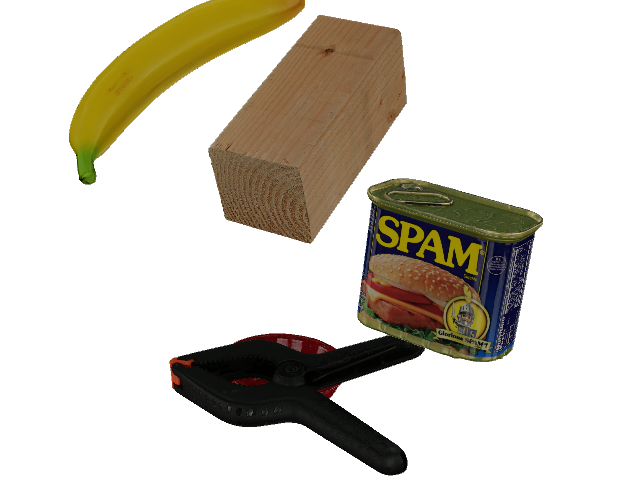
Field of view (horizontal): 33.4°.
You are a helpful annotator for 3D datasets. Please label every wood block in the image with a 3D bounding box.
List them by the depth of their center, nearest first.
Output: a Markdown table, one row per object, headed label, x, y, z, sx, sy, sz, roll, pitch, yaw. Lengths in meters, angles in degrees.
| label | x | y | z | sx | sy | sz | roll | pitch | yaw |
| --- | --- | --- | --- | --- | --- | --- | --- | --- | --- |
| wood block | -0.005 | -0.106 | 0.968 | 0.091 | 0.090 | 0.205 | 16 | 50 | 23 |

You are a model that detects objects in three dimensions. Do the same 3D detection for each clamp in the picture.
| label | x | y | z | sx | sy | sz | roll | pitch | yaw |
| --- | --- | --- | --- | --- | --- | --- | --- | --- | --- |
| clamp | -0.016 | 0.112 | 0.863 | 0.210 | 0.036 | 0.164 | 8 | 30 | 15 |

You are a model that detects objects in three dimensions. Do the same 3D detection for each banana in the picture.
| label | x | y | z | sx | sy | sz | roll | pitch | yaw |
| --- | --- | --- | --- | --- | --- | --- | --- | --- | --- |
| banana | -0.098 | -0.113 | 0.708 | 0.070 | 0.197 | 0.037 | 38 | -17 | 26 |

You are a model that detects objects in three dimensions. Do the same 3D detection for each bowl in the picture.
| label | x | y | z | sx | sy | sz | roll | pitch | yaw |
| --- | --- | --- | --- | --- | --- | --- | --- | --- | --- |
| bowl | -0.046 | 0.176 | 1.339 | 0.162 | 0.055 | 0.162 | 3 | 22 | -2 |

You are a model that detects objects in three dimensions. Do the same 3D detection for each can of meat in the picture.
| label | x | y | z | sx | sy | sz | roll | pitch | yaw |
| --- | --- | --- | --- | --- | --- | --- | --- | --- | --- |
| can of meat | 0.073 | 0.017 | 0.637 | 0.102 | 0.084 | 0.057 | 18 | 23 | 30 |
